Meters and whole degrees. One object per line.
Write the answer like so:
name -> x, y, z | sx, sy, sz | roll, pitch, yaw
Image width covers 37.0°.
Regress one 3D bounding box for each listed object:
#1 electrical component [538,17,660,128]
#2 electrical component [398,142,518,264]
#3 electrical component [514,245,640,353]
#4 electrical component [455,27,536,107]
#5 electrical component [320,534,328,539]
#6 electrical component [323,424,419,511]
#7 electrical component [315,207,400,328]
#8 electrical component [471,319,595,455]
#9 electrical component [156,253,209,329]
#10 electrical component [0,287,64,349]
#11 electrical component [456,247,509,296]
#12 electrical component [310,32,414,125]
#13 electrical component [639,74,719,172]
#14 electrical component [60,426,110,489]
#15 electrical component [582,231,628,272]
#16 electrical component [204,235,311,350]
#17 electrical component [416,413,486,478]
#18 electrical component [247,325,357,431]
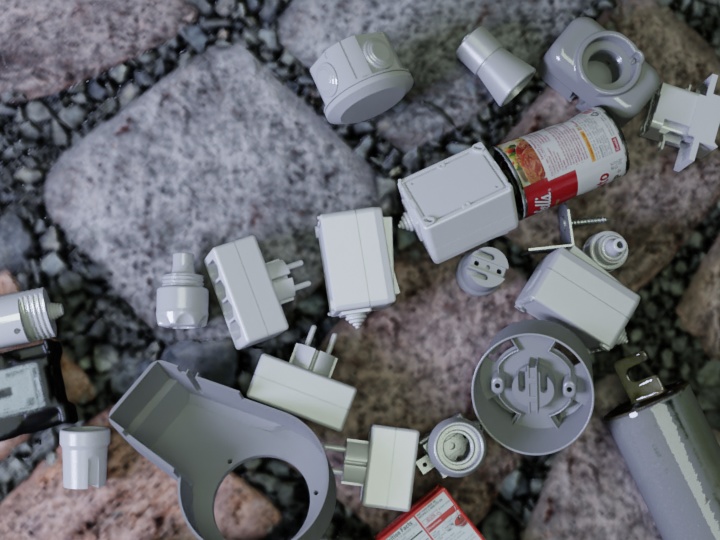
electrical component -> 0.210, -0.172, 0.941 | 0.095, 0.059, 0.053 | 39, 82, 1
electrical component -> 0.078, -0.051, 0.908 | 0.096, 0.061, 0.061 | -25, 51, -3
electrical component -> 0.191, 0.027, 0.912 | 0.096, 0.061, 0.061 | 33, 81, 0
electrical component -> 0.116, -0.181, 0.945 | 0.044, 0.044, 0.065 | -43, 83, -8
electrical component -> -0.050, 0.253, 0.865 | 0.096, 0.061, 0.061 | -18, 84, -7
electrical component -> 0.006, 0.160, 0.888 | 0.077, 0.047, 0.065 | 8, 82, -1
electrical component -> 0.000, 0.000, 0.901 | 0.061, 0.061, 0.096 | -8, 84, -6
electrical component -> 0.144, 0.093, 0.884 | 0.099, 0.064, 0.099 | 6, 115, 13
electrical component -> -0.148, 0.017, 0.897 | 0.043, 0.043, 0.062 | 0, 82, -4
electrical component -> -0.285, 0.040, 0.882 | 0.081, 0.043, 0.043 | -12, 84, -6
electrical component -> 0.105, 0.000, 0.917 | 0.040, 0.046, 0.040 | 1, 83, -4
electrical component -> 0.001, -0.161, 0.914 | 0.080, 0.080, 0.051 | -23, 80, -7
electrical component -> 0.285, -0.133, 0.951 | 0.064, 0.042, 0.081 | 18, 81, 0
electrical component -> -0.224, 0.152, 0.876 | 0.040, 0.040, 0.046 | 0, 88, -5
electrical component -> 0.213, -0.017, 0.920 | 0.035, 0.061, 0.035 | 1, 83, -4
electrical component -> -0.079, 0.014, 0.901 | 0.076, 0.047, 0.083 | -19, 85, -20
electrical component -> 0.078, 0.146, 0.891 | 0.066, 0.055, 0.048 | -33, 86, -8
electrical component -> -0.042, 0.084, 0.895 | 0.083, 0.047, 0.075 | 21, 82, -2
